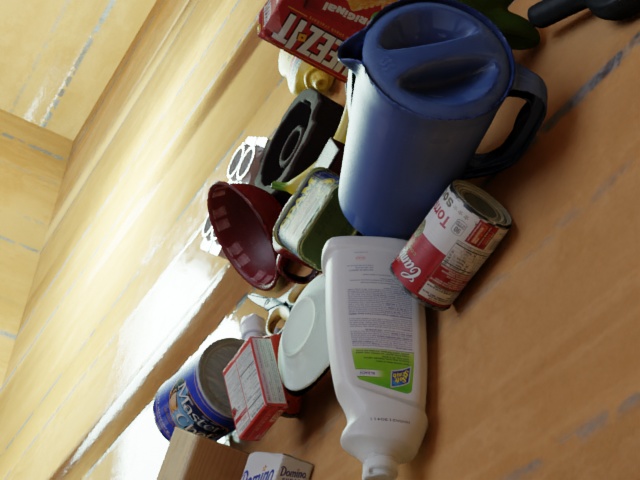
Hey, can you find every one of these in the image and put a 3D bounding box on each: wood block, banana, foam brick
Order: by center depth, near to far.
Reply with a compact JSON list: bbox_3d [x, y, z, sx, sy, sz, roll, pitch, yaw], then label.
[{"bbox_3d":[-0.153,0.334,1.239,0.090,0.090,0.206,-6,62,65],"label":"wood block"},{"bbox_3d":[0.021,-0.077,1.311,0.078,0.051,0.053,-60,21,16],"label":"foam brick"},{"bbox_3d":[0.018,-0.122,1.351,0.198,0.069,0.037,-51,-6,12],"label":"banana"}]

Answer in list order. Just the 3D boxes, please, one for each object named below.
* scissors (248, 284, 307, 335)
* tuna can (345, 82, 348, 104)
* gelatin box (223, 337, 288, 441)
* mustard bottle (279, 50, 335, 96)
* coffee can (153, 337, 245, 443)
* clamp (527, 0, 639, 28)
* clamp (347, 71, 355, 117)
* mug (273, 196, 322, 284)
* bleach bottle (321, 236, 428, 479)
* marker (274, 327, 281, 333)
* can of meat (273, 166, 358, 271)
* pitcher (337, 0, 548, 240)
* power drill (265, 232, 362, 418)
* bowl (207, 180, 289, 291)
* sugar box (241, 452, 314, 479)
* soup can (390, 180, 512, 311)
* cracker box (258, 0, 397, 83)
[{"bbox_3d":[-0.047,0.071,1.350,0.096,0.016,0.202,-47,19,6],"label":"scissors"},{"bbox_3d":[0.052,-0.149,1.272,0.086,0.034,0.086,-8,-90,-86],"label":"tuna can"},{"bbox_3d":[-0.069,0.160,1.144,0.073,0.030,0.089,-54,42,41],"label":"gelatin box"},{"bbox_3d":[-0.014,-0.260,1.579,0.096,0.058,0.192,-59,23,18],"label":"mustard bottle"},{"bbox_3d":[-0.134,0.193,1.324,0.141,0.102,0.102,-41,33,49],"label":"coffee can"},{"bbox_3d":[0.248,-0.226,0.943,0.120,0.039,0.171,-61,22,17],"label":"clamp"},{"bbox_3d":[0.054,-0.103,1.166,0.164,0.036,0.210,-111,16,-55],"label":"clamp"},{"bbox_3d":[-0.008,0.002,1.255,0.117,0.081,0.093,-56,24,25],"label":"mug"},{"bbox_3d":[0.048,0.110,0.984,0.068,0.102,0.250,90,-177,-49],"label":"bleach bottle"},{"bbox_3d":[-0.052,0.153,1.288,0.020,0.020,0.121,-53,25,30],"label":"marker"},{"bbox_3d":[0.003,-0.022,1.155,0.102,0.057,0.084,-58,23,2],"label":"can of meat"},{"bbox_3d":[0.096,-0.096,0.991,0.144,0.149,0.243,-32,-21,-23],"label":"pitcher"},{"bbox_3d":[-0.003,0.097,1.176,0.188,0.057,0.184,-48,28,40],"label":"power drill"},{"bbox_3d":[-0.084,-0.015,1.421,0.055,0.162,0.162,-28,4,-27],"label":"bowl"},{"bbox_3d":[-0.068,0.313,1.122,0.093,0.048,0.176,-21,50,61],"label":"sugar box"},{"bbox_3d":[0.119,0.005,0.969,0.102,0.068,0.068,-56,23,24],"label":"soup can"},{"bbox_3d":[0.042,-0.313,1.353,0.214,0.164,0.072,-50,24,35],"label":"cracker box"}]
